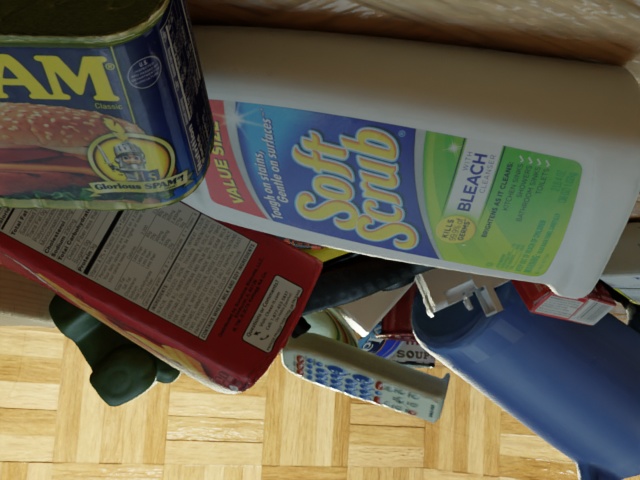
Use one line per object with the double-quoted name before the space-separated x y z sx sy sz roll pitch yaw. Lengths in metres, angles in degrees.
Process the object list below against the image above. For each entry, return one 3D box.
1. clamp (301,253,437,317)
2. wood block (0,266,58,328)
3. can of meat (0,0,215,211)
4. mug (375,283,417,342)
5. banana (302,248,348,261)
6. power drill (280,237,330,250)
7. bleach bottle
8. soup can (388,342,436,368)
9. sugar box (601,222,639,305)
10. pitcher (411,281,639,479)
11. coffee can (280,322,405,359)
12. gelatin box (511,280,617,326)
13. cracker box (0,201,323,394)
"clamp" 0.051 0.012 0.711 0.171 0.039 0.120 -17 178 2
"wood block" -0.298 0.021 0.915 0.090 0.091 0.206 0 170 17
"can of meat" -0.088 -0.055 0.346 0.102 0.057 0.084 2 144 7
"mug" 0.100 0.050 0.977 0.093 0.081 0.117 4 172 -4
"banana" 0.011 -0.003 0.774 0.069 0.037 0.198 -16 172 -15
"power drill" -0.027 -0.034 0.581 0.184 0.057 0.187 3 173 2
"bleach bottle" -0.001 -0.037 0.440 0.250 0.068 0.103 6 133 -6
"soup can" 0.088 0.080 1.107 0.068 0.102 0.068 3 171 0
"sugar box" 0.277 0.020 0.835 0.093 0.048 0.176 -3 167 24
"pitcher" 0.198 0.089 0.910 0.242 0.149 0.145 35 114 -29
"coffee can" 0.011 0.064 1.034 0.103 0.103 0.140 -3 169 37
"gelatin box" 0.176 0.024 0.810 0.089 0.073 0.030 14 130 -43
"cracker box" -0.115 0.001 0.532 0.213 0.072 0.164 28 169 -3
